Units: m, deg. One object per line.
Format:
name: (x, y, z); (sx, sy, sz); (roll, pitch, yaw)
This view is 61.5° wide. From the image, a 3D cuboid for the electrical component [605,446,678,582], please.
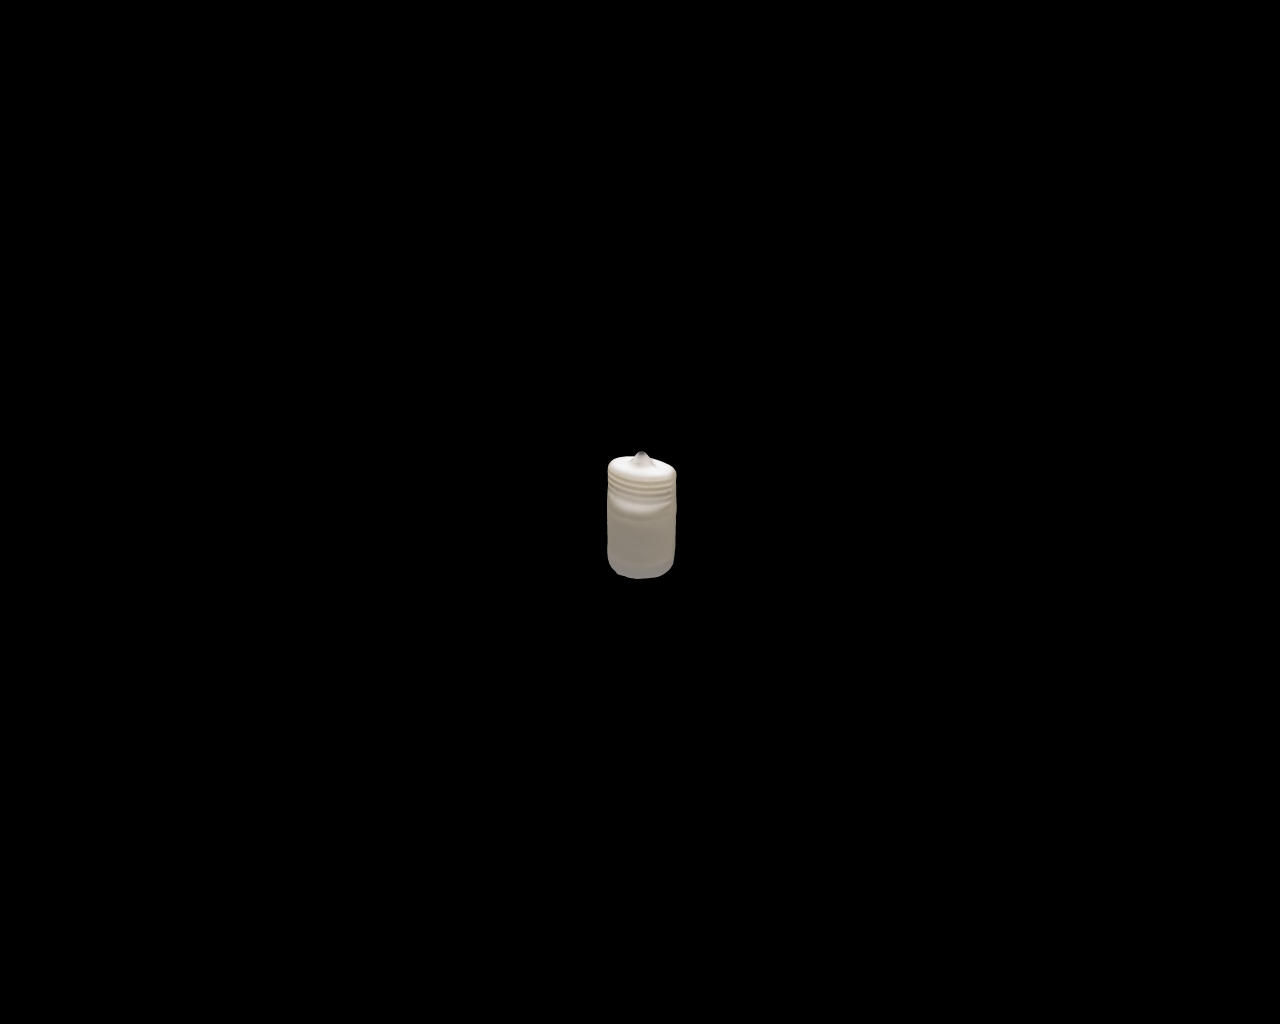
electrical component: (0.001, -0.003, 0.650); (0.043, 0.080, 0.043); (0, 33, 0)
